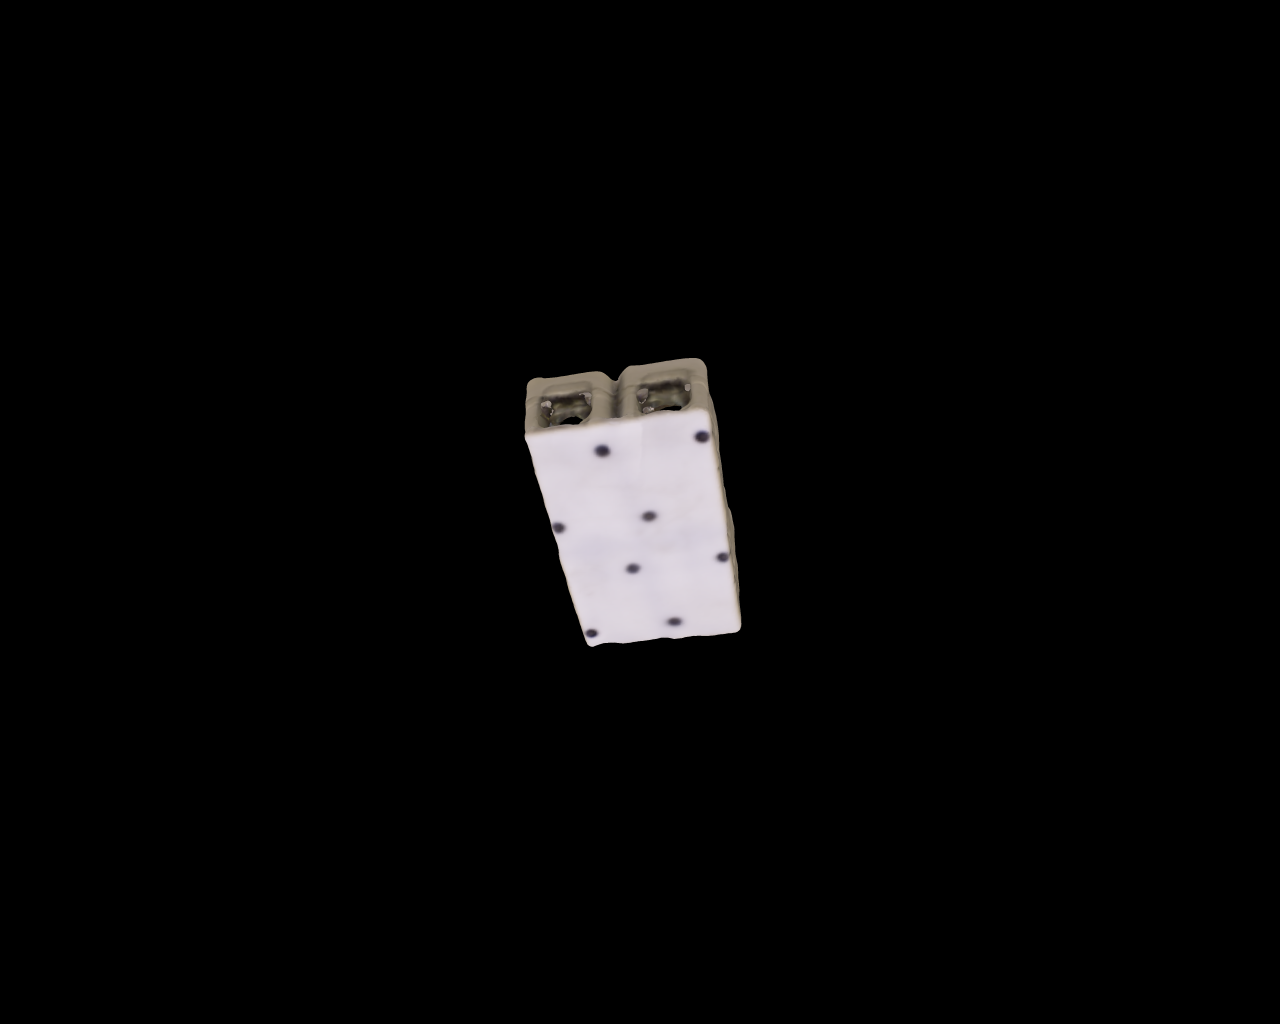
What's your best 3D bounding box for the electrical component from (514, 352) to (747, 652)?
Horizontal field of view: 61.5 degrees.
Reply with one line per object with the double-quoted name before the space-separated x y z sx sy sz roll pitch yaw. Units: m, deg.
"electrical component" 0.001 -0.003 0.650 0.105 0.186 0.060 -7 43 7
